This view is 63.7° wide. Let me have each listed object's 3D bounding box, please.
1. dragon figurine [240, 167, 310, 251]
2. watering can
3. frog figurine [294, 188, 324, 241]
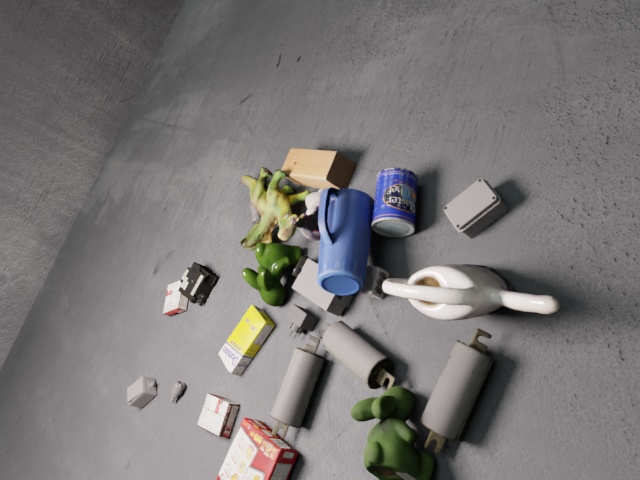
[{"bbox_3d":[-0.176,-0.086,1.555,0.411,0.120,0.245,11,67,51],"label":"dragon figurine"},{"bbox_3d":[0.286,0.100,0.951,0.347,0.224,0.104,3,91,42],"label":"watering can"},{"bbox_3d":[0.004,-0.072,1.431,0.136,0.122,0.161,-55,5,17],"label":"frog figurine"}]
